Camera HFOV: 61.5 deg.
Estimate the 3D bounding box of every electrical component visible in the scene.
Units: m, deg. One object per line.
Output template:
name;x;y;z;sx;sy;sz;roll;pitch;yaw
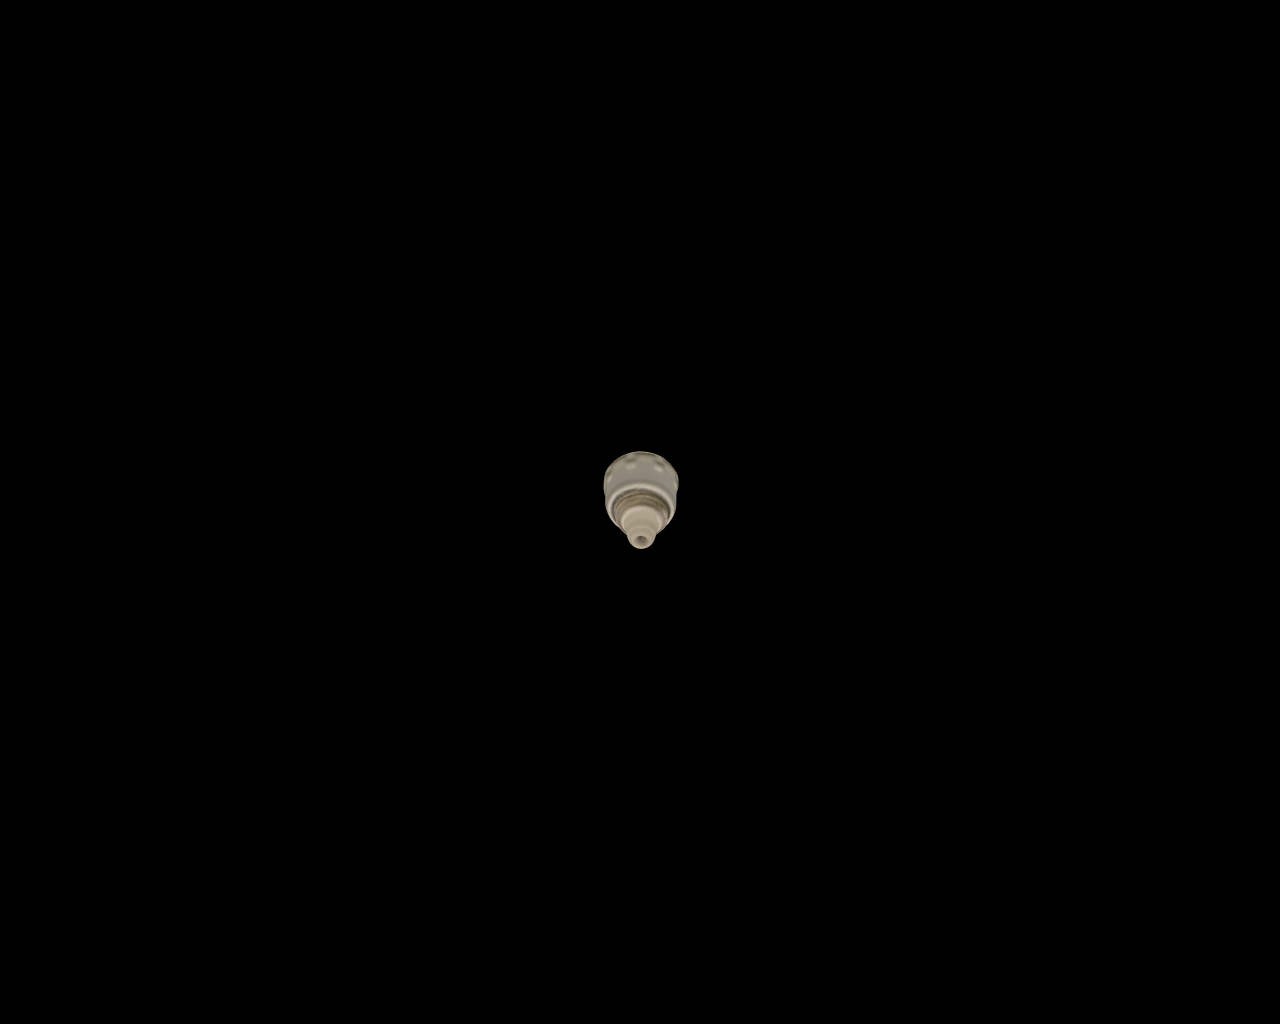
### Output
electrical component;0.001;-0.003;0.650;0.048;0.048;0.062;0;41;0
